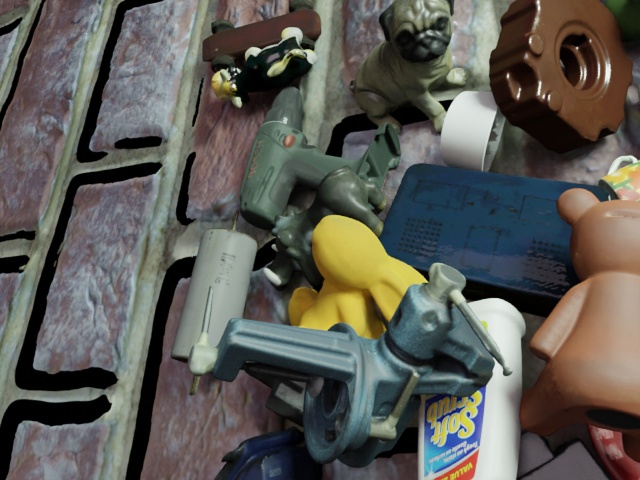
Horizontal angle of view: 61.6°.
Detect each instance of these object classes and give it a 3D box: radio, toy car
[{"bbox_3d":[0.187,-0.002,0.586,0.230,0.073,0.131,12,72,26],"label":"radio"},{"bbox_3d":[-0.094,-0.321,0.864,0.202,0.053,0.089,-10,74,15],"label":"toy car"}]

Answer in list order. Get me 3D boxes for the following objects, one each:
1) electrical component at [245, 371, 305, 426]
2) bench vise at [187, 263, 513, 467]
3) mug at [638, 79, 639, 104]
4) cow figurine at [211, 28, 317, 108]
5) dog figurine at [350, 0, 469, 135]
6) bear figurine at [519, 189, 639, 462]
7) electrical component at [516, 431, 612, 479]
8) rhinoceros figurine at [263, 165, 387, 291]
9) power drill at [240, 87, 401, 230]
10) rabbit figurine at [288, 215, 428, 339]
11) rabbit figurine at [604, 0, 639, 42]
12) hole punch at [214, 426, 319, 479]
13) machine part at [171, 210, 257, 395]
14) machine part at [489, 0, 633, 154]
[{"bbox_3d":[-0.028,0.169,0.616,0.119,0.047,0.075,17,74,30],"label":"electrical component"},{"bbox_3d":[0.016,0.103,0.451,0.129,0.240,0.223,-94,25,-47],"label":"bench vise"},{"bbox_3d":[0.390,-0.144,0.556,0.110,0.080,0.107,-25,51,18],"label":"mug"},{"bbox_3d":[-0.091,-0.244,0.797,0.167,0.068,0.098,-22,28,16],"label":"cow figurine"},{"bbox_3d":[0.090,-0.227,0.660,0.173,0.190,0.121,-1,67,25],"label":"dog figurine"},{"bbox_3d":[0.239,0.062,0.447,0.120,0.131,0.196,8,56,18],"label":"bear figurine"},{"bbox_3d":[0.208,0.240,0.476,0.115,0.058,0.134,-35,59,4],"label":"electrical component"},{"bbox_3d":[-0.001,-0.002,0.635,0.190,0.112,0.073,-52,16,38],"label":"rhinoceros figurine"},{"bbox_3d":[-0.003,-0.118,0.716,0.208,0.085,0.232,11,65,23],"label":"power drill"},{"bbox_3d":[0.032,0.061,0.560,0.163,0.122,0.173,9,112,19],"label":"rabbit figurine"},{"bbox_3d":[0.391,-0.255,0.579,0.170,0.159,0.121,5,79,42],"label":"rabbit figurine"},{"bbox_3d":[-0.051,0.261,0.542,0.092,0.142,0.115,34,98,33],"label":"hole punch"},{"bbox_3d":[-0.133,0.075,0.688,0.079,0.079,0.243,2,68,25],"label":"machine part"},{"bbox_3d":[0.265,-0.186,0.581,0.056,0.179,0.179,-11,56,62],"label":"machine part"}]
